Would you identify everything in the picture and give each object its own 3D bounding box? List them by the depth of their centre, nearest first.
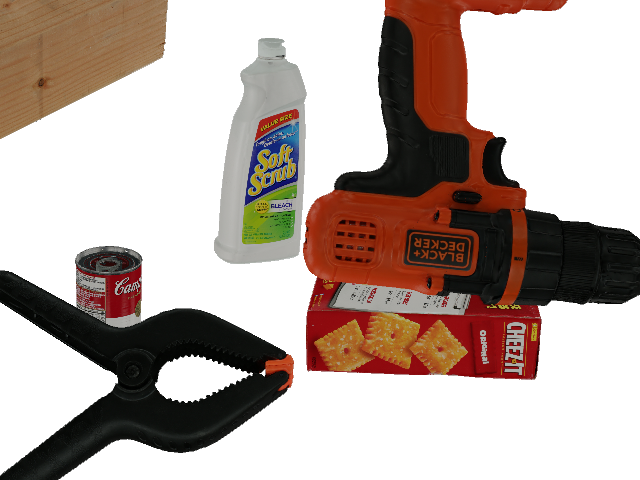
[{"bbox_3d":[0.090,-0.060,0.551,0.184,0.188,0.057,5,1,-5],"label":"power drill"},{"bbox_3d":[-0.124,0.081,0.681,0.210,0.164,0.036,-9,-26,-8],"label":"clamp"},{"bbox_3d":[-0.233,-0.178,0.922,0.090,0.091,0.205,30,43,21],"label":"wood block"},{"bbox_3d":[0.099,0.074,1.050,0.214,0.072,0.164,2,17,5],"label":"cracker box"},{"bbox_3d":[-0.221,0.066,1.112,0.068,0.102,0.068,4,22,-2],"label":"soup can"},{"bbox_3d":[-0.068,-0.103,1.216,0.102,0.251,0.068,-6,21,-24],"label":"bleach bottle"}]
